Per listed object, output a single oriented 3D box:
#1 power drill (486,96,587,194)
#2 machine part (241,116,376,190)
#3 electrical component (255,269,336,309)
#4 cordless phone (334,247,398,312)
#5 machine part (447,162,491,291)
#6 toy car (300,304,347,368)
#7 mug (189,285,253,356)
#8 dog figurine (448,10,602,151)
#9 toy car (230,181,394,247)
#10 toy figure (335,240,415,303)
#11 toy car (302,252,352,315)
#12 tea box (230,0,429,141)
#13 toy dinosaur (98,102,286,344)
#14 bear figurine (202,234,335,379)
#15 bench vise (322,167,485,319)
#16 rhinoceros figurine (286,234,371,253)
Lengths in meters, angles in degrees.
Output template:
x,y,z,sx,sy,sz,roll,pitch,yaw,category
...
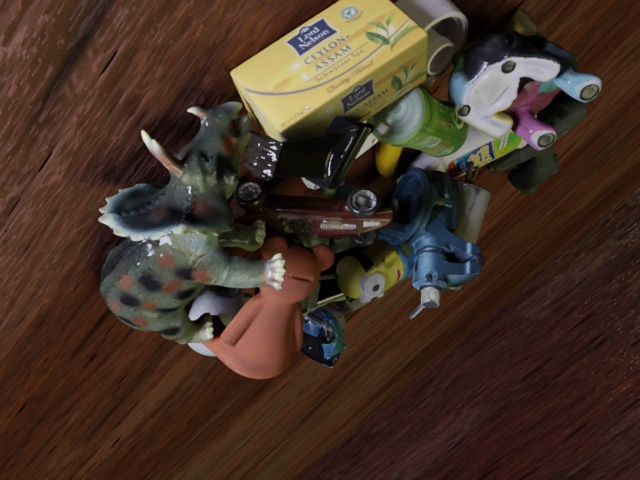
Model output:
x,y,z,sx,sy,sz,roll,pitch,yaw,category
0.427,-0.176,1.092,0.232,0.086,0.207,-40,147,-1,power drill
-0.009,-0.078,0.492,0.139,0.039,0.084,-10,147,-48,machine part
-0.034,0.072,0.841,0.119,0.075,0.047,-5,114,-40,electrical component
0.082,0.074,1.062,0.146,0.089,0.184,-33,175,-4,cordless phone
0.216,-0.007,0.871,0.079,0.079,0.243,17,90,-60,machine part
0.006,0.185,1.126,0.103,0.109,0.161,-50,152,-33,toy car
-0.142,0.107,0.804,0.109,0.081,0.107,-8,134,-33,mug
0.235,-0.218,0.670,0.191,0.219,0.108,14,130,-13,dog figurine
-0.012,-0.027,0.663,0.202,0.053,0.089,6,150,6,toy car
0.106,0.039,0.897,0.180,0.089,0.082,-34,123,-30,toy figure
-0.001,0.079,0.924,0.202,0.073,0.056,-17,168,-18,toy car
0.012,-0.163,0.531,0.170,0.098,0.068,-37,155,-6,tea box
-0.175,0.034,0.604,0.192,0.131,0.404,17,136,-31,toy dinosaur
-0.071,0.077,0.709,0.120,0.132,0.195,7,104,-34,bear figurine
0.112,-0.018,0.773,0.240,0.223,0.129,17,161,-15,bench vise
-0.002,-0.002,0.825,0.190,0.073,0.112,-19,160,-38,rhinoceros figurine
